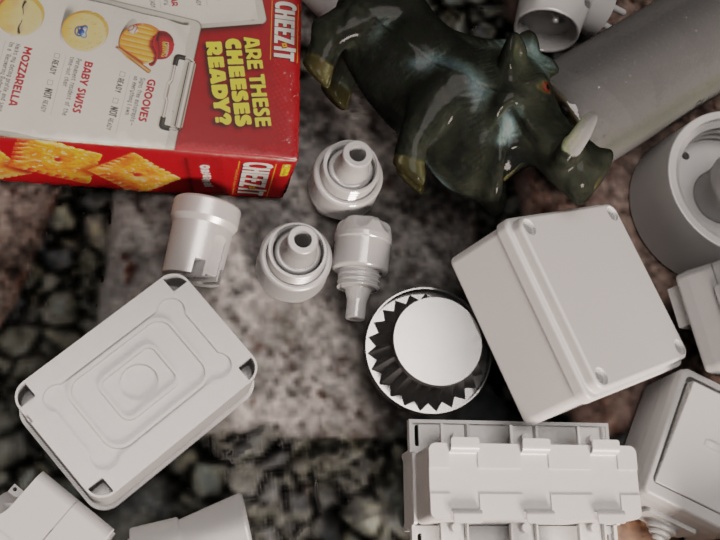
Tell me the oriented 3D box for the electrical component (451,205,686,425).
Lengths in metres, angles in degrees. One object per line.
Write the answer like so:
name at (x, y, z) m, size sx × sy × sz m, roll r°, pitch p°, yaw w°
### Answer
electrical component at (0.123, 0.023, 0.626) m, size 0.109 × 0.056 × 0.108 m, roll -10°, pitch 72°, yaw -46°

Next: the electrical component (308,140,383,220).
electrical component at (-0.007, -0.057, 0.646) m, size 0.043 × 0.062 × 0.043 m, roll 3°, pitch 71°, yaw -10°

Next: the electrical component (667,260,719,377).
electrical component at (0.225, 0.029, 0.644) m, size 0.061 × 0.096 × 0.061 m, roll -20°, pitch 73°, yaw 23°

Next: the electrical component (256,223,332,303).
electrical component at (-0.037, -0.008, 0.623) m, size 0.043 × 0.062 × 0.043 m, roll 3°, pitch 72°, yaw -10°

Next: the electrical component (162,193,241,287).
electrical component at (-0.094, -0.017, 0.628) m, size 0.040 × 0.040 × 0.046 m, roll 13°, pitch 75°, yaw -7°

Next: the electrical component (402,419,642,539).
electrical component at (0.090, 0.122, 0.605) m, size 0.121 × 0.063 × 0.078 m, roll 3°, pitch 72°, yaw -10°

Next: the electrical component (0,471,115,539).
electrical component at (-0.177, 0.152, 0.549) m, size 0.056 × 0.050 × 0.089 m, roll 39°, pitch 69°, yaw 2°

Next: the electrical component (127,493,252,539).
electrical component at (-0.091, 0.148, 0.574) m, size 0.065 × 0.044 × 0.044 m, roll -11°, pitch 75°, yaw -9°

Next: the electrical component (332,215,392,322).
electrical component at (0.000, 0.000, 0.643) m, size 0.035 × 0.035 × 0.061 m, roll 8°, pitch 73°, yaw -8°

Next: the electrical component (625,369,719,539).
electrical component at (0.192, 0.114, 0.629) m, size 0.062 × 0.061 × 0.096 m, roll 26°, pitch 69°, yaw -2°

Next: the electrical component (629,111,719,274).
electrical component at (0.237, -0.050, 0.693) m, size 0.108 × 0.060 × 0.108 m, roll 3°, pitch 71°, yaw -10°

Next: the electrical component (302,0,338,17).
electrical component at (-0.009, -0.167, 0.691) m, size 0.045 × 0.045 × 0.055 m, roll -26°, pitch 79°, yaw -18°

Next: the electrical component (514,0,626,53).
electrical component at (0.147, -0.183, 0.727) m, size 0.079 × 0.044 × 0.077 m, roll 22°, pitch 62°, yaw -16°

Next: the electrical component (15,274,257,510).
electrical component at (-0.120, 0.067, 0.585) m, size 0.113 × 0.057 × 0.078 m, roll -39°, pitch 83°, yaw -20°
